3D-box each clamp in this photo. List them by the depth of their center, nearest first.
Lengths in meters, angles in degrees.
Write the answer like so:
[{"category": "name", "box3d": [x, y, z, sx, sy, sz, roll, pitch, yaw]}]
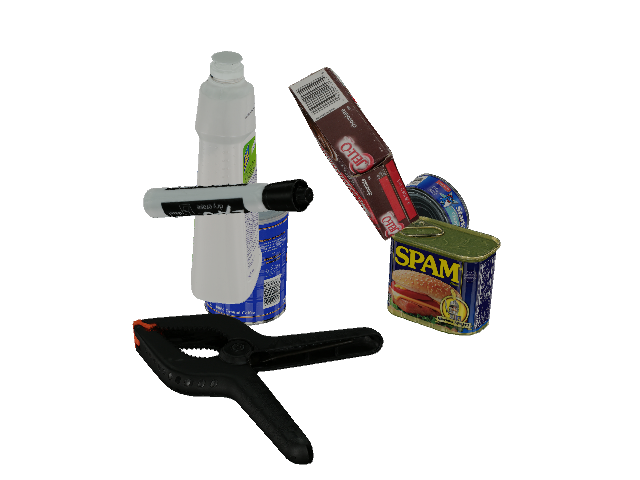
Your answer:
[{"category": "clamp", "box3d": [-0.059, 0.100, 0.901, 0.210, 0.036, 0.164, 18, 35, 25]}]

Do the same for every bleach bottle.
[{"category": "bleach bottle", "box3d": [-0.091, -0.065, 1.038, 0.068, 0.251, 0.102, 6, 33, 3]}]

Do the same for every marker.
[{"category": "marker", "box3d": [-0.056, -0.025, 0.637, 0.121, 0.020, 0.020, -1, -1, 35]}]

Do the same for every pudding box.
[{"category": "pudding box", "box3d": [0.027, -0.067, 0.822, 0.039, 0.113, 0.090, -30, -36, 0]}]

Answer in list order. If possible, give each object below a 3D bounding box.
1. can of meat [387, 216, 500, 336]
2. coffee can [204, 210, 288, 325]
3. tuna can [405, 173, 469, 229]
[{"category": "can of meat", "box3d": [0.111, 0.033, 0.987, 0.102, 0.084, 0.057, 18, 29, 33]}, {"category": "coffee can", "box3d": [-0.090, 0.018, 1.300, 0.103, 0.140, 0.103, 2, 25, -1]}, {"category": "tuna can", "box3d": [0.127, -0.032, 1.227, 0.033, 0.086, 0.086, -36, 20, -30]}]
